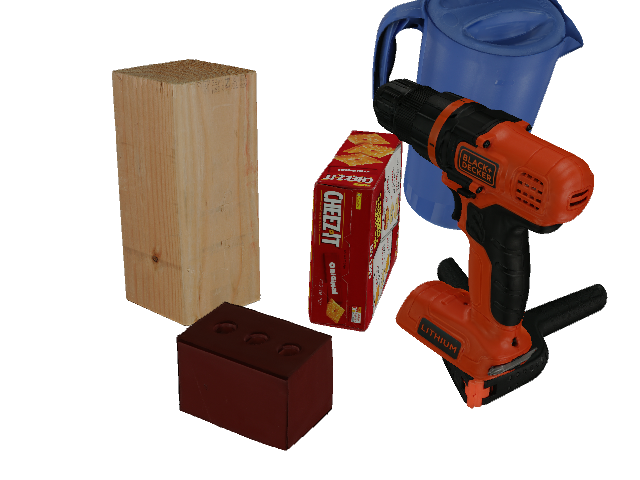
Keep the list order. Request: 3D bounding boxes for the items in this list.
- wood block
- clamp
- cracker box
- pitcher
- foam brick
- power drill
[{"bbox_3d":[-0.114,-0.045,0.922,0.091,0.206,0.090,18,26,41],"label":"wood block"},{"bbox_3d":[0.156,0.079,0.975,0.165,0.036,0.209,13,32,25],"label":"clamp"},{"bbox_3d":[0.042,-0.018,1.203,0.072,0.164,0.213,6,22,11],"label":"cracker box"},{"bbox_3d":[0.140,-0.130,1.050,0.144,0.243,0.149,-29,56,-30],"label":"pitcher"},{"bbox_3d":[-0.038,0.078,0.621,0.078,0.051,0.052,15,28,25],"label":"foam brick"},{"bbox_3d":[0.099,-0.009,0.760,0.057,0.188,0.185,-21,39,-33],"label":"power drill"}]
